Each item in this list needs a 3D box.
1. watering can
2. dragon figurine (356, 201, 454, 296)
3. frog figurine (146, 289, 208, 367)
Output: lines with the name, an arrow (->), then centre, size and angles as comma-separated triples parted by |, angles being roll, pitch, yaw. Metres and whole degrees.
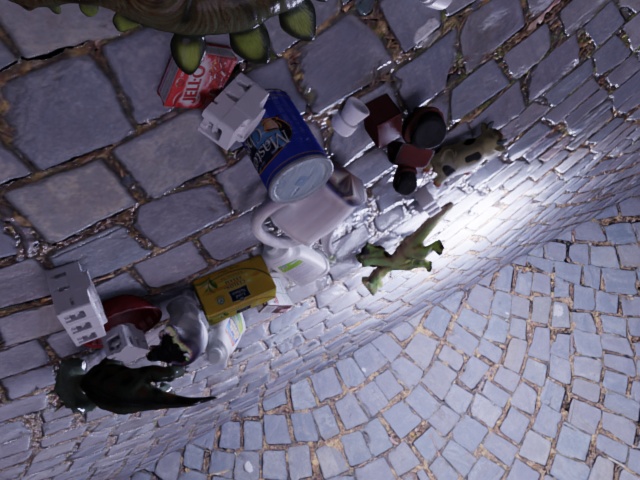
watering can -> 0.003, -0.054, 1.066 | 0.222, 0.105, 0.345 | -39, 155, 18
dragon figurine -> 0.228, 0.032, 1.542 | 0.244, 0.125, 0.400 | -10, 142, -22
frog figurine -> -0.295, 0.193, 1.137 | 0.163, 0.123, 0.134 | -69, 177, -59
